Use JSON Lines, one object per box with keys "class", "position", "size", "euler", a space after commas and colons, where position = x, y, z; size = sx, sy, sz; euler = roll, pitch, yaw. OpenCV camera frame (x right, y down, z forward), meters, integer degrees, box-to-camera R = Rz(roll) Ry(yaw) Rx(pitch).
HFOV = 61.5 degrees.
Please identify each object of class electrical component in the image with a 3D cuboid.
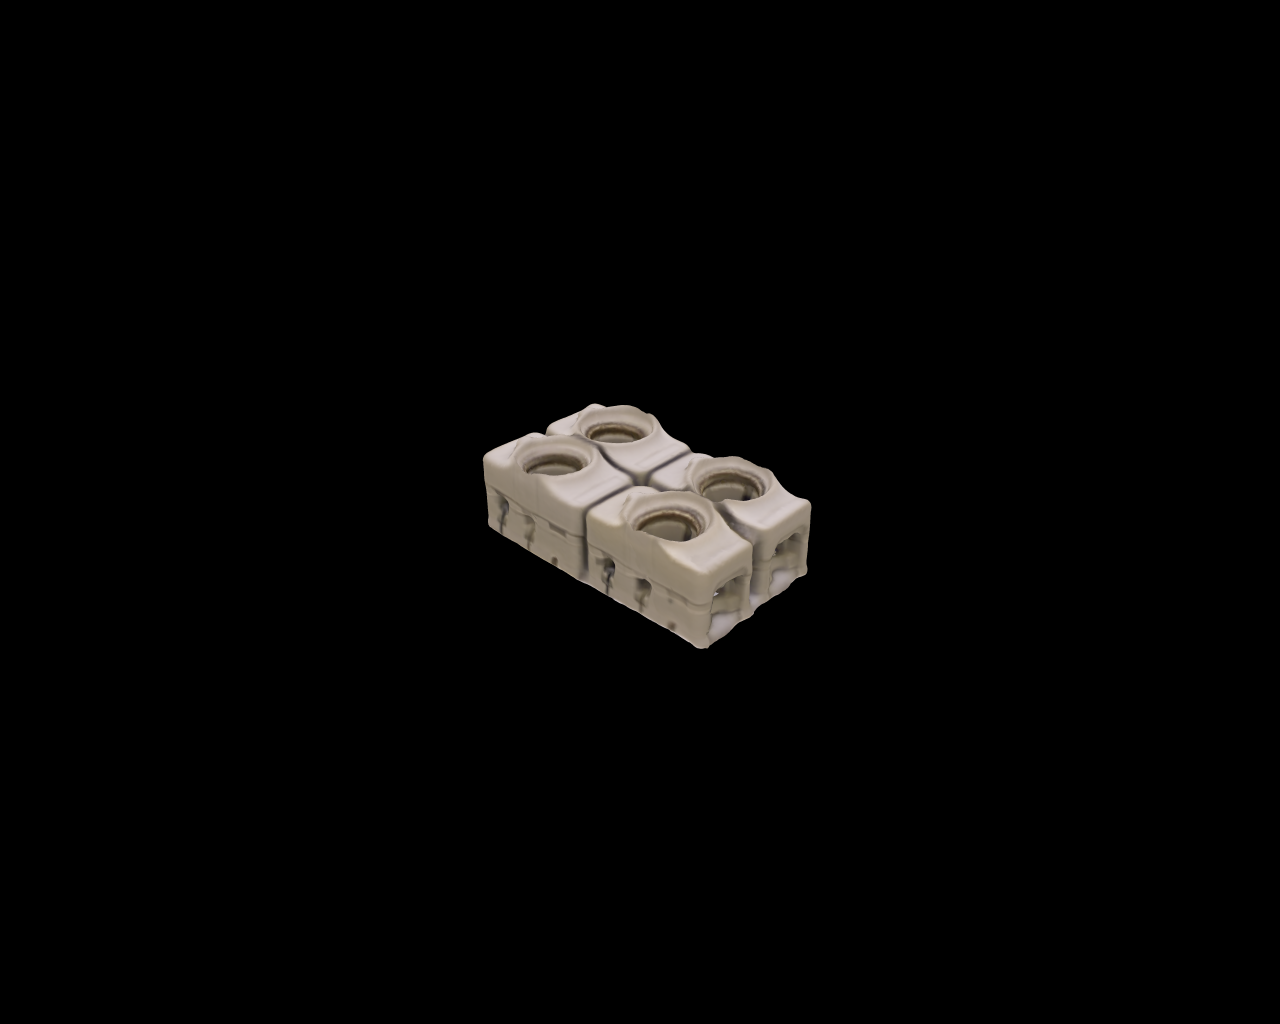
{"class": "electrical component", "position": [0.001, -0.003, 0.650], "size": [0.186, 0.060, 0.106], "euler": [27, 42, 36]}
